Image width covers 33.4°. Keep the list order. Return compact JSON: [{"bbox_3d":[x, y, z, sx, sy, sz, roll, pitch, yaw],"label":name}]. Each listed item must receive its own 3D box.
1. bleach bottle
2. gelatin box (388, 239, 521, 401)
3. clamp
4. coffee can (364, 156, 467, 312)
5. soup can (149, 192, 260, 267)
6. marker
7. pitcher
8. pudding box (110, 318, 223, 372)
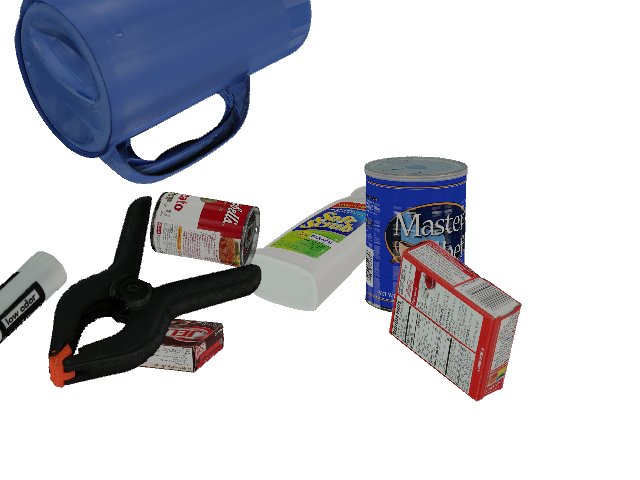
[{"bbox_3d":[0.018,-0.007,1.330,0.103,0.068,0.250,16,36,27],"label":"bleach bottle"},{"bbox_3d":[0.089,0.052,0.716,0.030,0.073,0.089,-22,43,-33],"label":"gelatin box"},{"bbox_3d":[-0.140,0.035,0.776,0.120,0.039,0.171,35,50,26],"label":"clamp"},{"bbox_3d":[0.096,-0.007,1.080,0.103,0.140,0.103,-1,14,0],"label":"coffee can"},{"bbox_3d":[-0.121,-0.011,1.132,0.102,0.068,0.068,10,2,9],"label":"soup can"},{"bbox_3d":[-0.152,0.048,0.446,0.020,0.020,0.121,0,36,38],"label":"marker"},{"bbox_3d":[-0.121,-0.165,0.915,0.242,0.149,0.145,-30,48,-34],"label":"pitcher"},{"bbox_3d":[-0.186,0.125,1.296,0.114,0.039,0.090,2,13,17],"label":"pudding box"}]
